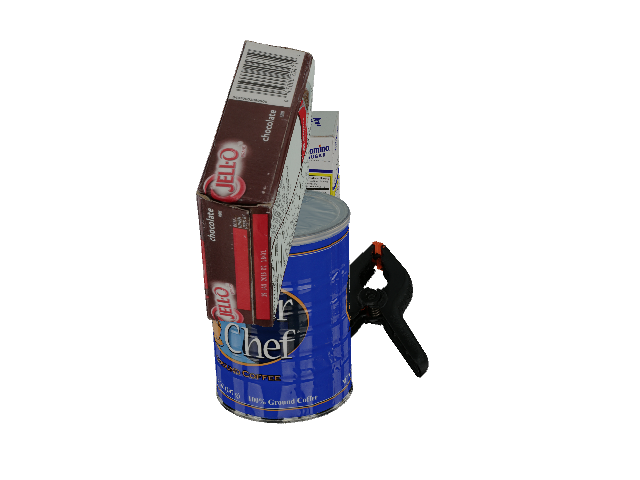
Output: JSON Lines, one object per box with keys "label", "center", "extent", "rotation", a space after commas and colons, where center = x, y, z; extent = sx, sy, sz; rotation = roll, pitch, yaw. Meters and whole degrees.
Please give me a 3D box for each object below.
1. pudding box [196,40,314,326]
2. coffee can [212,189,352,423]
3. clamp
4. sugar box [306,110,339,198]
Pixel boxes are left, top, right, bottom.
{"label": "pudding box", "center": [-0.030, -0.028, 0.526], "extent": [0.039, 0.113, 0.090], "rotation": [10, -41, 5]}
{"label": "coffee can", "center": [-0.029, 0.045, 0.767], "extent": [0.103, 0.140, 0.103], "rotation": [-1, 21, 0]}
{"label": "clamp", "center": [0.062, 0.073, 1.090], "extent": [0.120, 0.171, 0.039], "rotation": [11, -39, 11]}
{"label": "sugar box", "center": [-0.001, -0.056, 1.256], "extent": [0.048, 0.176, 0.093], "rotation": [-1, 24, 5]}
